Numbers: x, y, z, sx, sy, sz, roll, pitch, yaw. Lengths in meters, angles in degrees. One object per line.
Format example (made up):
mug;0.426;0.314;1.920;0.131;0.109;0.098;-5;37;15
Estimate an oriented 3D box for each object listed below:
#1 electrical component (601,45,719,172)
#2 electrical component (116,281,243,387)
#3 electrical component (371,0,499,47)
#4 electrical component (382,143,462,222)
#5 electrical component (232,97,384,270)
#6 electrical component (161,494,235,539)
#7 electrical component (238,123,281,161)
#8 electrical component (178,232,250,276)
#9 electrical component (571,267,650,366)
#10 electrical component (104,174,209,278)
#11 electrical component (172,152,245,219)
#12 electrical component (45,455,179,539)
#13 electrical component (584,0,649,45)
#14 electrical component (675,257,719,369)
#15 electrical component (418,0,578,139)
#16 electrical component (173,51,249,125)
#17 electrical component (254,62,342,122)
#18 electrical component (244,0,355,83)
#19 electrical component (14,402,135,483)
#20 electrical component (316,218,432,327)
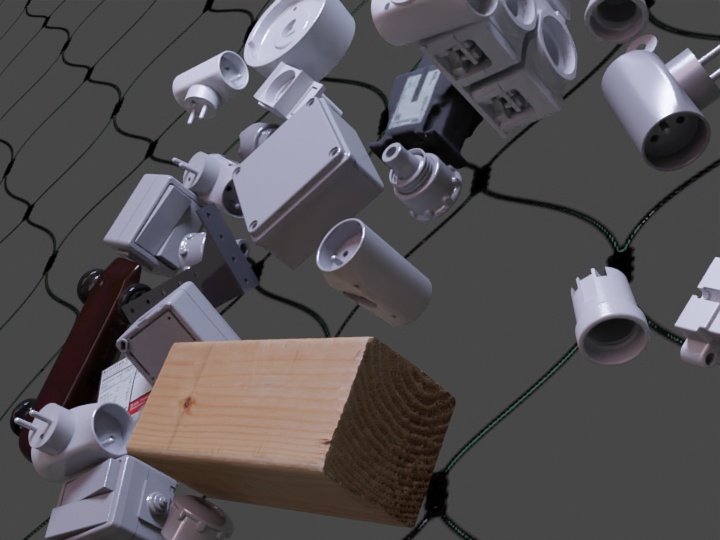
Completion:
electrical component;0.199;-0.111;0.674;0.079;0.044;0.077;-37;37;19
electrical component;-0.133;0.066;0.853;0.062;0.096;0.061;-36;9;20
electrical component;0.055;-0.195;0.725;0.077;0.044;0.079;-8;53;44
electrical component;0.042;-0.069;0.796;0.048;0.062;0.048;-29;40;28
electrical component;-0.046;-0.074;0.905;0.109;0.056;0.108;-41;36;13
electrical component;-0.121;0.192;0.753;0.048;0.048;0.062;22;83;54
electrical component;-0.081;-0.114;0.993;0.062;0.043;0.043;11;67;50
electrical component;-0.126;-0.014;0.951;0.062;0.048;0.048;-11;50;33
electrical component;0.142;0.026;0.617;0.040;0.040;0.046;-33;32;23
electrical component;-0.194;-0.037;1.032;0.061;0.062;0.096;9;65;51
electrical component;-0.137;-0.085;0.997;0.077;0.079;0.044;35;99;55
electrical component;-0.187;0.184;0.819;0.096;0.061;0.061;-26;41;31
electrical component;0.186;-0.200;0.776;0.044;0.044;0.065;-23;38;34
electrical component;0.201;0.025;0.546;0.066;0.048;0.055;-57;27;-9
electrical component;0.112;-0.209;0.808;0.060;0.105;0.186;-19;45;37
electrical component;-0.166;-0.188;1.156;0.077;0.044;0.079;-16;47;39
electrical component;-0.054;-0.150;0.978;0.042;0.064;0.081;-51;35;-2
electrical component;-0.053;-0.221;1.046;0.108;0.060;0.108;-29;39;28
electrical component;-0.229;0.128;0.834;0.077;0.079;0.043;-26;46;31
electrical component;0.000;0.000;0.765;0.079;0.077;0.043;14;69;53
